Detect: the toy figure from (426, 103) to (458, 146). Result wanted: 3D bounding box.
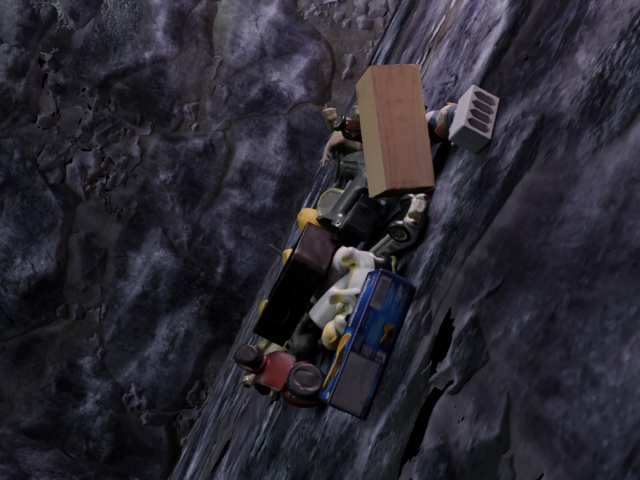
[{"bbox_3d":[0.207,-0.191,0.887,0.154,0.058,0.064,-179,86,-79],"label":"toy figure"}]

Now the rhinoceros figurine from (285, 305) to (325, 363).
[{"bbox_3d":[-0.017,0.191,1.041,0.112,0.073,0.190,-59,-4,-2],"label":"rhinoceros figurine"}]

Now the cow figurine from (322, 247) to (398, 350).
[{"bbox_3d":[0.066,0.098,0.842,0.068,0.098,0.167,42,-117,-58],"label":"cow figurine"}]

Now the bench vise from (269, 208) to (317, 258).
[{"bbox_3d":[-0.021,-0.018,1.486,0.240,0.129,0.224,-45,5,12],"label":"bench vise"}]

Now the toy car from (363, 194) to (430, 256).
[{"bbox_3d":[0.121,-0.007,0.886,0.073,0.056,0.201,-62,7,-32],"label":"toy car"}]

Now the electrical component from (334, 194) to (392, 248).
[{"bbox_3d":[0.074,-0.036,0.918,0.075,0.048,0.119,-62,4,-26],"label":"electrical component"}]

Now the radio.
[{"bbox_3d":[-0.050,0.090,1.041,0.229,0.073,0.131,-62,3,33],"label":"radio"}]

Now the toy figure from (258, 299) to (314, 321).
[{"bbox_3d":[-0.058,0.147,1.237,0.180,0.089,0.082,-33,-4,15],"label":"toy figure"}]

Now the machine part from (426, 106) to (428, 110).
[{"bbox_3d":[0.193,-0.214,1.068,0.084,0.039,0.139,120,160,-57],"label":"machine part"}]

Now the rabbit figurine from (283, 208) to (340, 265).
[{"bbox_3d":[-0.003,-0.004,1.282,0.121,0.162,0.173,121,148,-44],"label":"rabbit figurine"}]

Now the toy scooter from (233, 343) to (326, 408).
[{"bbox_3d":[-0.067,0.251,0.961,0.135,0.184,0.075,90,-155,-55],"label":"toy scooter"}]

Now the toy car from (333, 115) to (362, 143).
[{"bbox_3d":[0.102,-0.221,1.104,0.202,0.089,0.053,25,92,60],"label":"toy car"}]

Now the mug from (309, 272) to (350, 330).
[{"bbox_3d":[0.046,0.111,0.957,0.107,0.081,0.109,-53,-8,9],"label":"mug"}]

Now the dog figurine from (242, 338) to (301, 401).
[{"bbox_3d":[-0.072,0.254,1.192,0.190,0.121,0.172,-42,35,44],"label":"dog figurine"}]

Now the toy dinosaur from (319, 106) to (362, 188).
[{"bbox_3d":[0.073,-0.234,1.352,0.471,0.105,0.198,-13,-84,-69],"label":"toy dinosaur"}]

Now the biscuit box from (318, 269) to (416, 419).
[{"bbox_3d":[0.066,0.143,0.761,0.202,0.059,0.063,-66,9,-12],"label":"biscuit box"}]

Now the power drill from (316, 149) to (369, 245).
[{"bbox_3d":[0.090,-0.098,1.046,0.232,0.086,0.207,18,80,58],"label":"power drill"}]
